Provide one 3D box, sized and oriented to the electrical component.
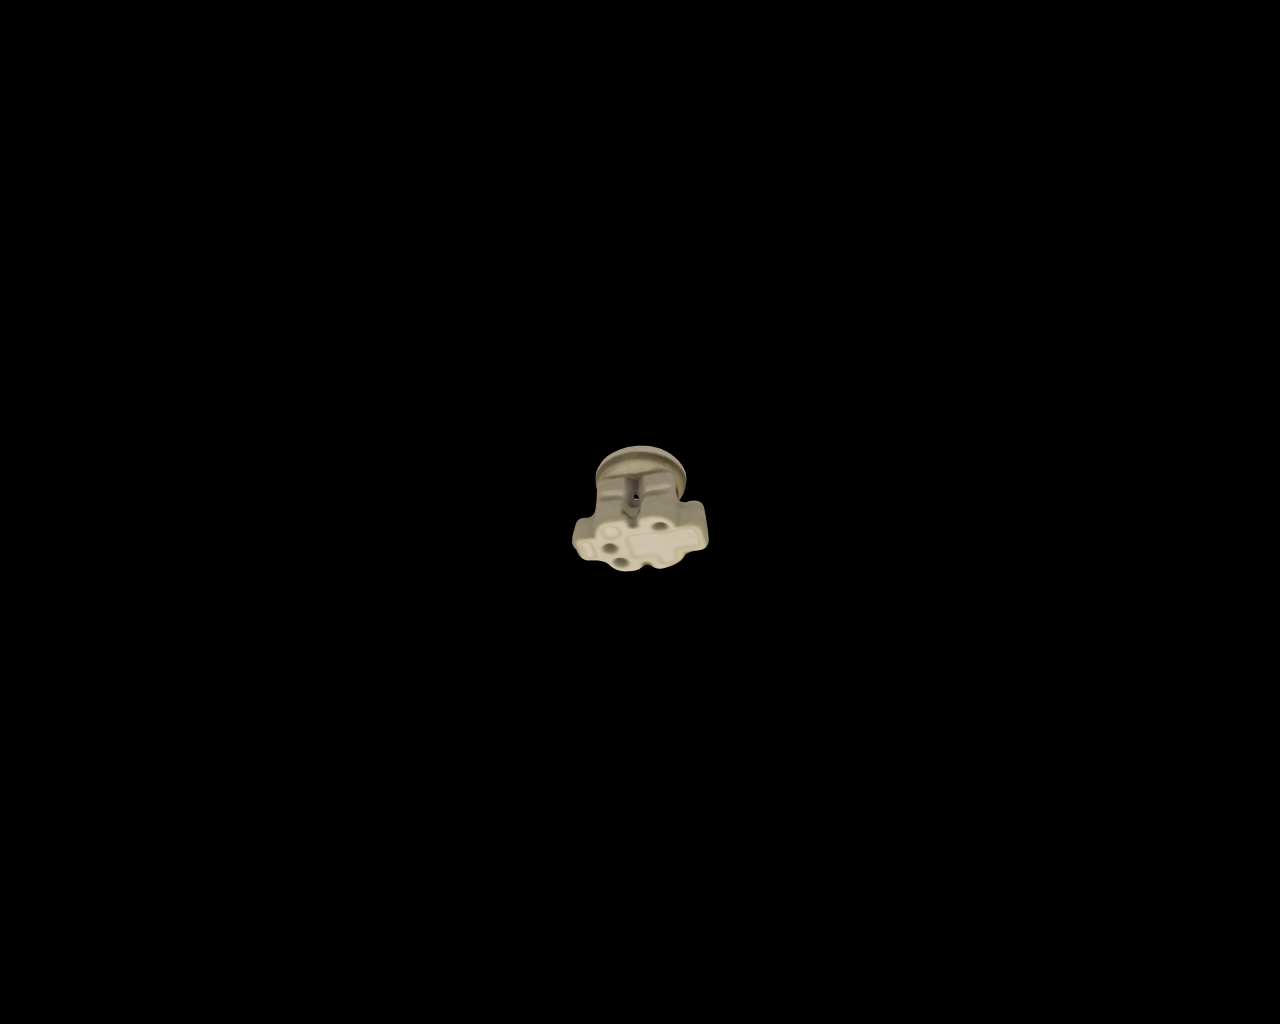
[{"bbox_3d":[0.001,-0.003,0.650,0.078,0.057,0.058,-7,-39,9],"label":"electrical component"}]
